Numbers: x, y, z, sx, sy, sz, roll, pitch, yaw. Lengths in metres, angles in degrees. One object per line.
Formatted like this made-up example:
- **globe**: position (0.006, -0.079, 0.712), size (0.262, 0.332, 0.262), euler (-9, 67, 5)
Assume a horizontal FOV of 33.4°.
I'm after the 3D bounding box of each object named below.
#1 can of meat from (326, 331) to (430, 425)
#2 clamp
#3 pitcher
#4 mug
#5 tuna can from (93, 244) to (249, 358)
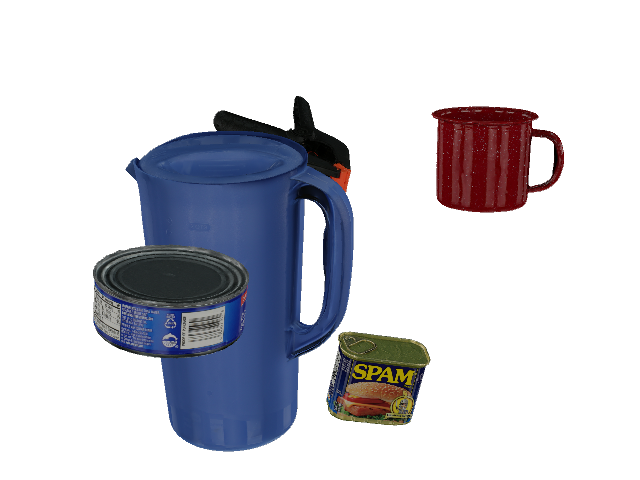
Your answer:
- **can of meat**: position (0.062, 0.155, 1.188), size (0.102, 0.084, 0.057), euler (8, 22, -10)
- **clamp**: position (-0.034, -0.103, 1.131), size (0.120, 0.039, 0.172), euler (-15, 39, -23)
- **pitcher**: position (-0.064, 0.042, 0.849), size (0.144, 0.243, 0.149), euler (-10, 24, -21)
- **mug**: position (0.156, -0.072, 0.947), size (0.117, 0.081, 0.093), euler (4, 15, 14)
- **tuna can**: position (-0.083, 0.033, 0.594), size (0.086, 0.034, 0.086), euler (5, 20, -2)
